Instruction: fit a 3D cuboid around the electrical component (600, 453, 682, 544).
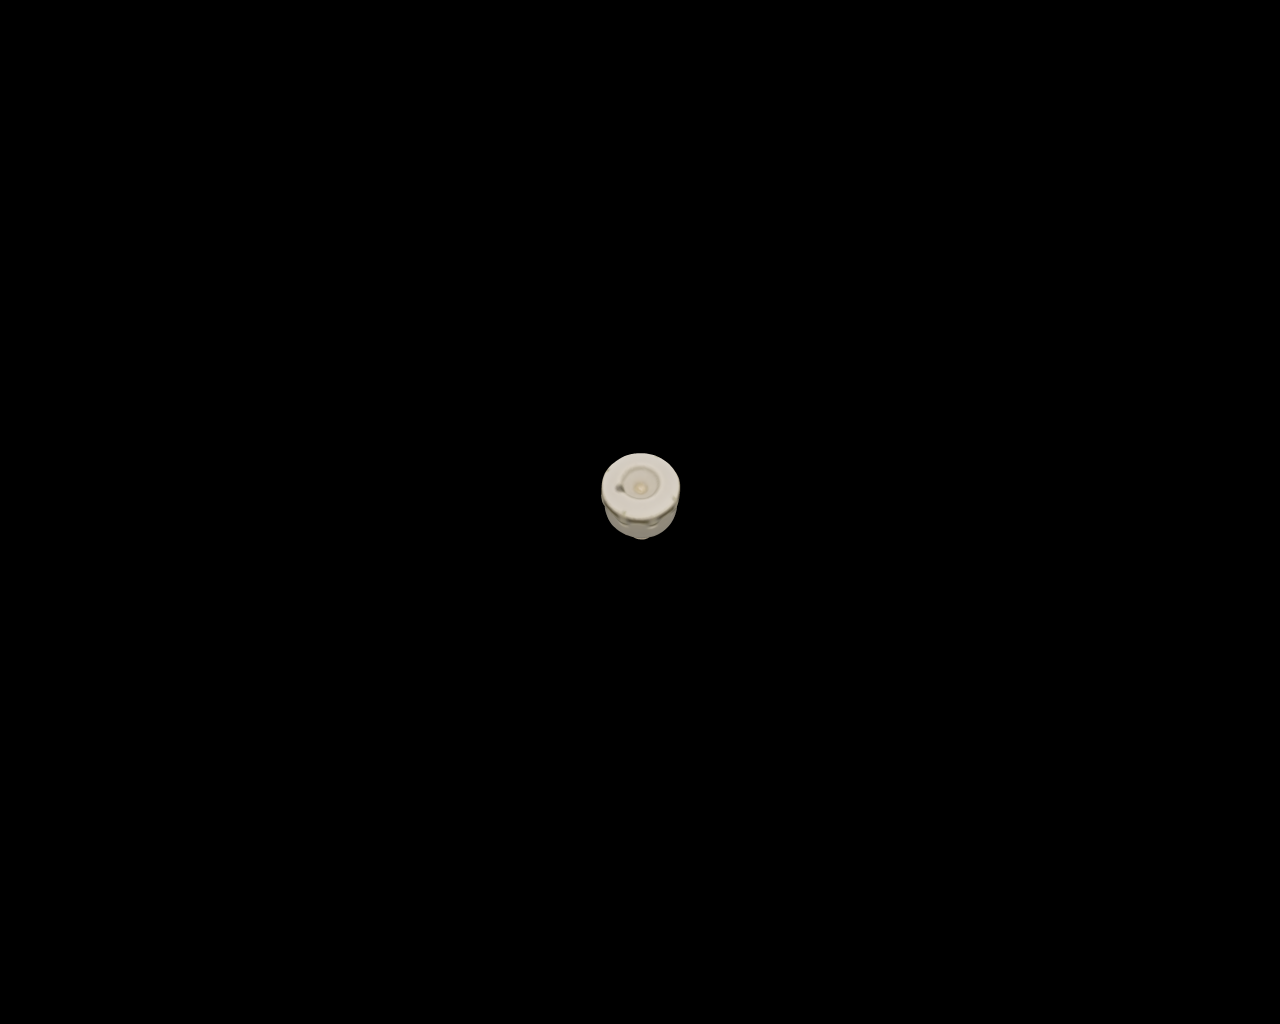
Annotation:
[{"bbox_3d":[0.001,-0.003,0.650,0.048,0.048,0.062,0,-29,0],"label":"electrical component"}]
